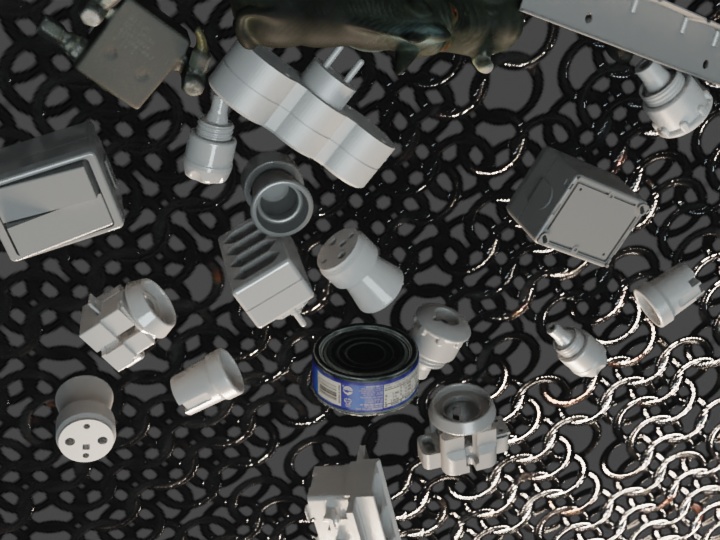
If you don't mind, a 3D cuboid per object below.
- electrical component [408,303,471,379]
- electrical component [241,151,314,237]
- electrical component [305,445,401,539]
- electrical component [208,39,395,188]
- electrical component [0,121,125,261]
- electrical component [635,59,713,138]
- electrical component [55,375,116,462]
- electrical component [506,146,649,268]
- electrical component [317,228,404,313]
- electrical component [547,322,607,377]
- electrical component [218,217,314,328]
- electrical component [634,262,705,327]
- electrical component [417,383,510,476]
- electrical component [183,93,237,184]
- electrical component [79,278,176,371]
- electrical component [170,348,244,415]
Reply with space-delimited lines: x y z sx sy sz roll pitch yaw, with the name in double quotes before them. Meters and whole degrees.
"electrical component" 0.059 0.061 0.880 0.048 0.048 0.062 12 123 -22
"electrical component" -0.060 -0.055 0.769 0.045 0.055 0.045 -7 122 -12
"electrical component" -0.004 0.226 0.947 0.063 0.078 0.121 -5 124 13
"electrical component" -0.028 -0.121 0.740 0.138 0.052 0.073 31 107 -30
"electrical component" -0.214 -0.050 0.725 0.096 0.061 0.061 -18 123 -5
"electrical component" 0.232 -0.134 0.813 0.048 0.048 0.062 -42 115 11
"electrical component" -0.211 0.114 0.827 0.045 0.055 0.045 -7 122 -12
"electrical component" 0.172 -0.049 0.840 0.096 0.061 0.061 17 114 -33
"electrical component" 0.000 0.000 0.825 0.045 0.045 0.055 -41 122 10
"electrical component" 0.183 0.065 0.923 0.061 0.035 0.035 38 104 -28
"electrical component" -0.061 0.010 0.791 0.047 0.083 0.075 -31 123 3
"electrical component" 0.264 0.020 0.917 0.046 0.040 0.040 -34 123 -2
"electrical component" 0.088 0.135 0.924 0.078 0.058 0.057 -12 125 -9
"electrical component" -0.102 -0.093 0.747 0.035 0.035 0.061 7 115 -20
"electrical component" -0.171 0.037 0.799 0.055 0.048 0.066 -31 124 13
"electrical component" -0.121 0.089 0.848 0.046 0.040 0.040 -27 124 9
